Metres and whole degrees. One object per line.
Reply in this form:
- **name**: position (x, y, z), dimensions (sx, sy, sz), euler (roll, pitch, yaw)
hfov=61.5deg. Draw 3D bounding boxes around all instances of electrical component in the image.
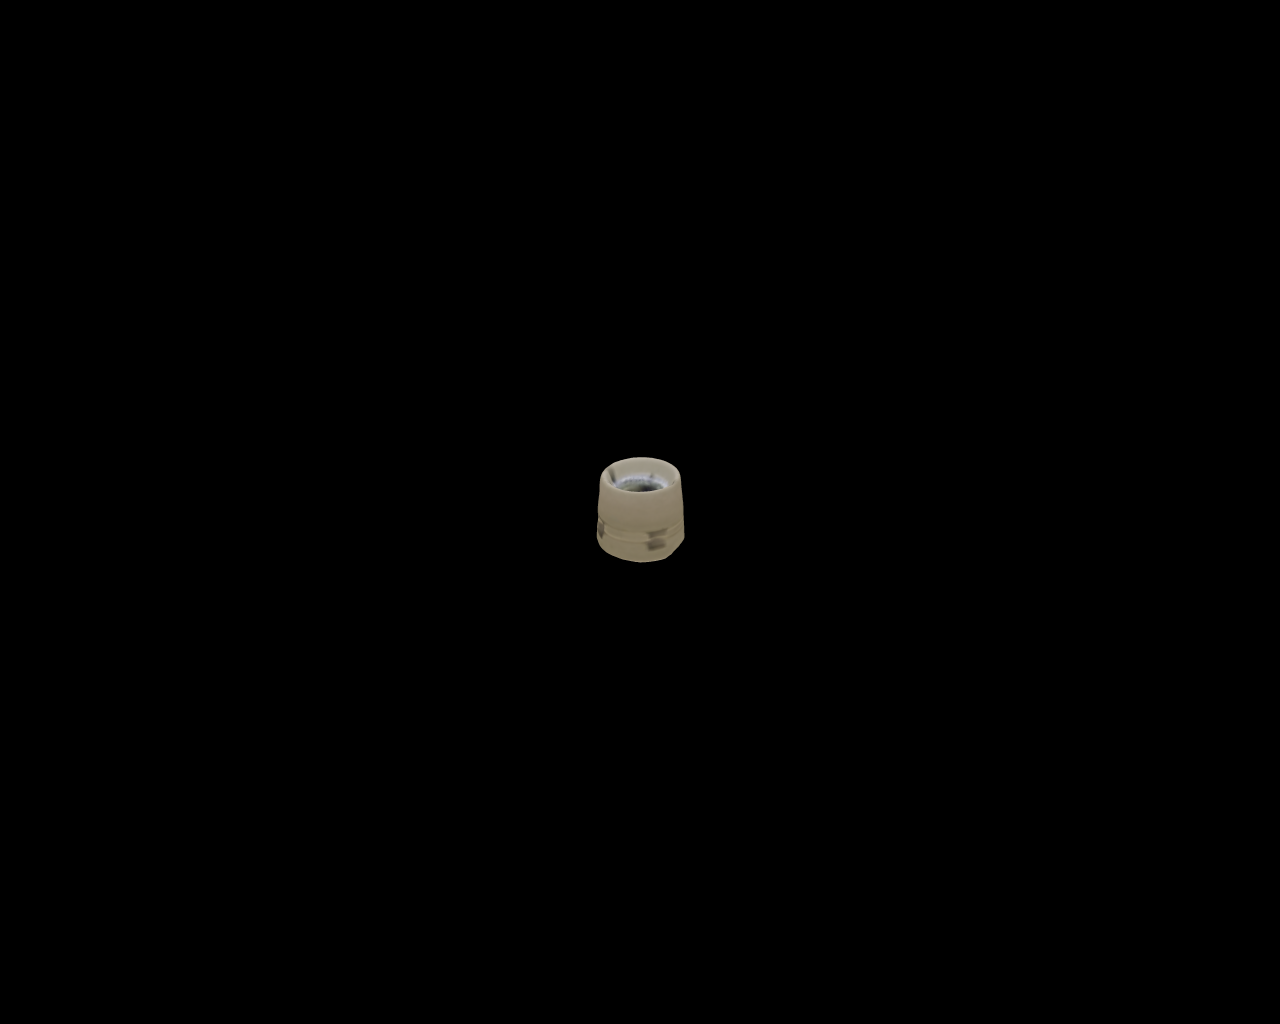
- **electrical component**: position (0.001, -0.003, 0.650), dimensions (0.055, 0.047, 0.055), euler (0, 30, 0)
